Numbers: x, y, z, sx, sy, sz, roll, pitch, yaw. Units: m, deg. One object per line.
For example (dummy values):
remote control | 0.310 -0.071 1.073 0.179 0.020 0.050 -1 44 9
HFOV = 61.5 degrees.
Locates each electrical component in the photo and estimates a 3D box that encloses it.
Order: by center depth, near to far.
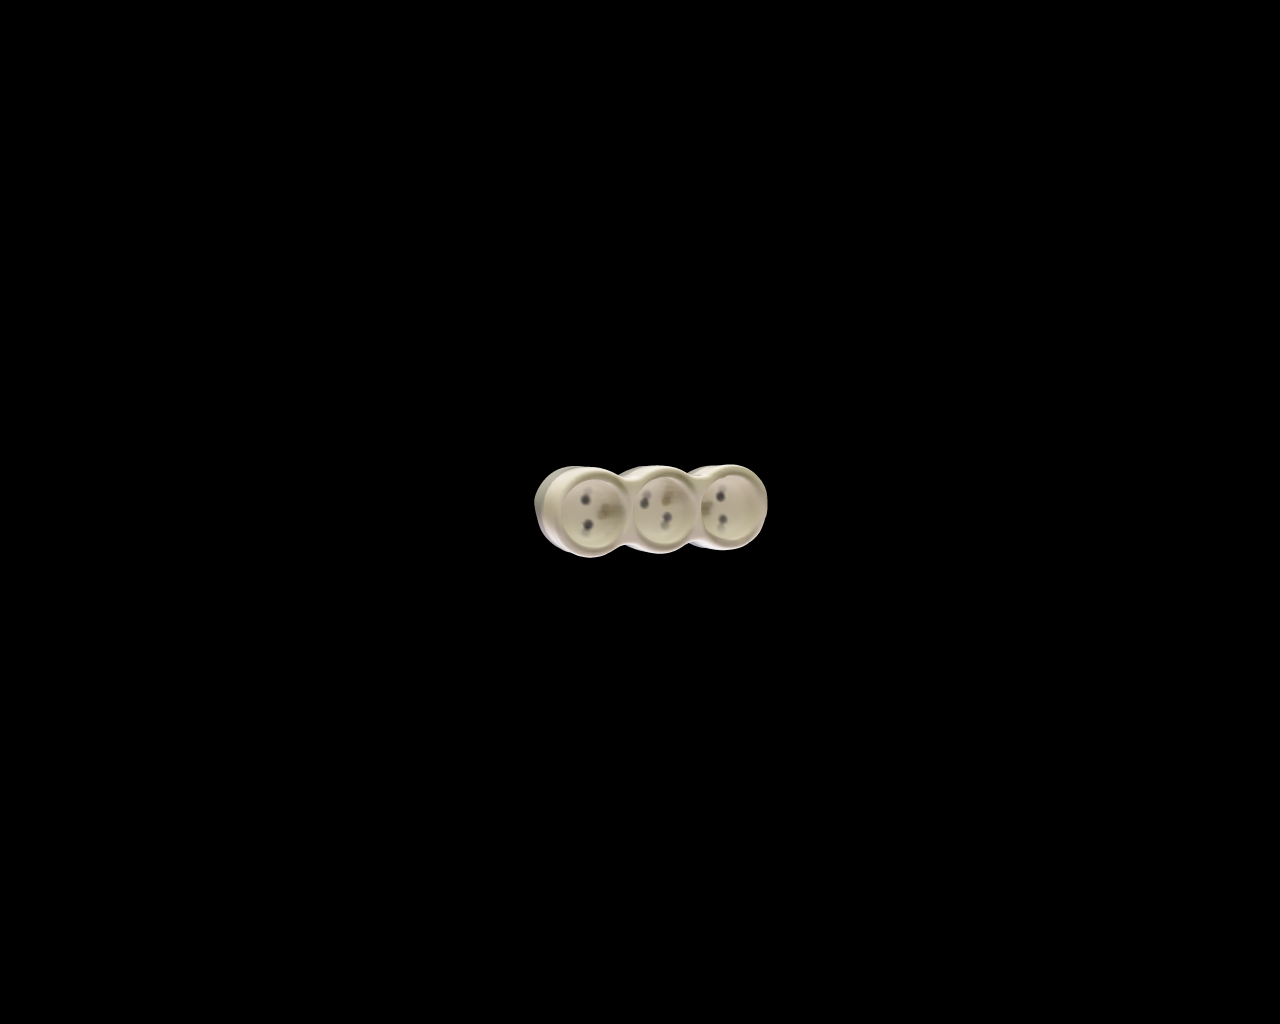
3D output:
electrical component | 0.001 -0.003 0.650 0.138 0.052 0.073 -2 4 -23
